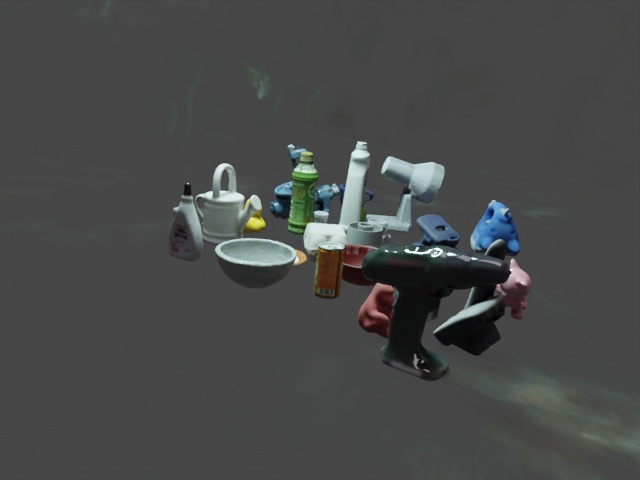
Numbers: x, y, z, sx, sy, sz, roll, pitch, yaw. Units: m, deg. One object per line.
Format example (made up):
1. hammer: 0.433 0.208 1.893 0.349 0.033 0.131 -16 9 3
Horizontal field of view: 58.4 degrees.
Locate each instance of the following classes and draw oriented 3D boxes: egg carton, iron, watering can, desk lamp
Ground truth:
1. egg carton: 0.013 0.005 1.400 0.107 0.069 0.150 4 17 -7
2. iron: 0.488 -0.045 1.606 0.118 0.141 0.258 7 17 2
3. watering can: -0.229 -0.091 1.418 0.173 0.194 0.101 6 17 -1
4. desk lamp: 0.252 -0.135 1.696 0.203 0.213 0.118 5 17 -4

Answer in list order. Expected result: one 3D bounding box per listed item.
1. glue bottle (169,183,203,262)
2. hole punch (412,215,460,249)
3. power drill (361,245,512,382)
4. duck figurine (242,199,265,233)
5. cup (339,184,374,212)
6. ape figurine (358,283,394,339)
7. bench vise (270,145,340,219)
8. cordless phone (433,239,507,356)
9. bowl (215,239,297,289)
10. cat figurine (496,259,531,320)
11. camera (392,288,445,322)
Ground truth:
1. glue bottle: -0.297 -0.042 1.269 0.078 0.173 0.037 12 18 20
2. hole punch: 0.315 -0.014 1.530 0.109 0.091 0.100 -10 23 -42
3. power drill: 0.166 0.103 0.886 0.228 0.208 0.076 16 20 30
4. duck figurine: -0.185 -0.069 1.548 0.077 0.086 0.105 10 17 13
5. cup: 0.113 -0.121 1.808 0.117 0.095 0.092 15 19 29
6. ape figurine: 0.108 0.119 1.017 0.075 0.092 0.078 16 20 31
7. bench vise: -0.046 -0.174 1.710 0.208 0.220 0.121 -9 22 -40
8. cordless phone: 0.272 0.093 0.998 0.093 0.185 0.148 16 20 31
9. bowl: -0.133 0.055 1.175 0.167 0.075 0.167 6 17 -1
10. cat figurine: 0.391 0.093 1.155 0.067 0.118 0.128 12 18 20
11. camera: 0.203 0.086 1.142 0.137 0.101 0.142 -3 19 -27
